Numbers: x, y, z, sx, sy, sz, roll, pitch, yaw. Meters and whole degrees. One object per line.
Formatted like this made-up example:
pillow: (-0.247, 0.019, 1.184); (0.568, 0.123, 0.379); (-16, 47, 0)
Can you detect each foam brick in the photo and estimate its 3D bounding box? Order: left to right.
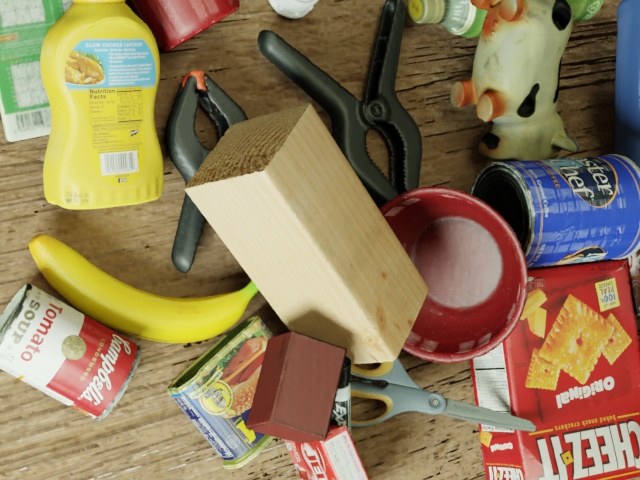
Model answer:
foam brick: (-0.018, 0.119, 0.852); (0.051, 0.053, 0.078); (22, 69, -20)

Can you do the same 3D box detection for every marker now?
marker: (0.018, 0.147, 0.913); (0.020, 0.020, 0.121); (-22, 129, -29)

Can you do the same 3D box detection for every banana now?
banana: (-0.144, 0.046, 0.874); (0.197, 0.037, 0.069); (12, 80, -23)

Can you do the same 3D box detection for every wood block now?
wood block: (-0.005, 0.001, 0.884); (0.206, 0.091, 0.090); (55, 45, -27)

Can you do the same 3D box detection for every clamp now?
clamp: (-0.080, -0.062, 0.926); (0.120, 0.039, 0.171); (-6, 91, -35)
clamp: (0.050, -0.126, 1.003); (0.164, 0.036, 0.210); (-30, 97, -28)

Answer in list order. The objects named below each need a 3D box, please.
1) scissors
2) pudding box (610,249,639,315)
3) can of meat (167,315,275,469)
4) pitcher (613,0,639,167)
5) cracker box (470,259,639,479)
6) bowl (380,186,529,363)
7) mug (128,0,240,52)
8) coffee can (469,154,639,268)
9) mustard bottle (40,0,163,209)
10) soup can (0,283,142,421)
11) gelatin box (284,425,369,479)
scissors: (0.094, 0.129, 0.964); (0.201, 0.016, 0.096); (0, 72, -10)
pudding box: (0.324, 0.030, 1.076); (0.039, 0.113, 0.090); (-8, 84, -4)
can of meat: (-0.064, 0.125, 0.892); (0.102, 0.058, 0.084); (-42, 98, -27)
pitcher: (0.366, -0.137, 1.115); (0.149, 0.145, 0.243); (10, 80, -13)
cracker box: (0.233, 0.132, 1.034); (0.163, 0.072, 0.214); (-4, 84, -27)
bowl: (0.116, 0.027, 0.968); (0.055, 0.162, 0.162); (-26, 94, -62)
mug: (-0.131, -0.207, 0.903); (0.117, 0.093, 0.081); (-30, 102, 3)
coffee can: (0.226, -0.027, 1.010); (0.140, 0.103, 0.103); (-5, 84, -26)
mustard bottle: (-0.172, -0.124, 0.843); (0.096, 0.058, 0.192); (-9, 105, -37)
soup can: (-0.199, 0.086, 0.823); (0.102, 0.069, 0.068); (33, 68, -18)
gelatin box: (0.011, 0.202, 0.907); (0.030, 0.073, 0.089); (-25, 94, -28)
